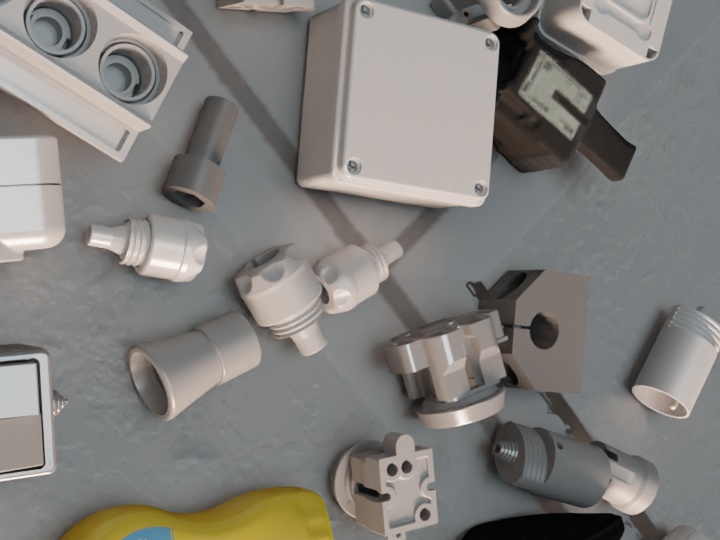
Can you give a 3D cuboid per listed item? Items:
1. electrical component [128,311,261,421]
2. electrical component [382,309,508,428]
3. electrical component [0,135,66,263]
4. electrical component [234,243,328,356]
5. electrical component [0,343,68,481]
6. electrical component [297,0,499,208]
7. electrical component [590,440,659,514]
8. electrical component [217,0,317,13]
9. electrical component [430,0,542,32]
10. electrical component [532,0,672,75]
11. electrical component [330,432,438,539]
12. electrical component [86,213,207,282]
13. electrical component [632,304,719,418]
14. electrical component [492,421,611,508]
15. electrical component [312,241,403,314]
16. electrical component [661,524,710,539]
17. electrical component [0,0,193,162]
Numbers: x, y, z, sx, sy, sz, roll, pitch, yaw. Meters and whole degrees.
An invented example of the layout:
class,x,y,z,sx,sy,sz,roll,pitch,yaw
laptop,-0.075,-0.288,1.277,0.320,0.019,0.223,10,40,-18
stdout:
class,x,y,z,sx,sy,sz,roll,pitch,yaw
electrical component,-0.087,0.049,0.588,0.065,0.044,0.044,-25,102,-34
electrical component,0.057,0.062,0.665,0.078,0.058,0.057,-18,96,-31
electrical component,-0.194,-0.031,0.517,0.095,0.054,0.059,-6,92,-31
electrical component,-0.040,0.019,0.615,0.043,0.043,0.062,-38,109,-26
electrical component,-0.186,0.070,0.516,0.096,0.061,0.061,-4,91,-31
electrical component,0.024,-0.097,0.647,0.109,0.056,0.108,7,86,-31
electrical component,0.177,0.143,0.747,0.046,0.040,0.040,28,75,-22
electrical component,-0.054,-0.177,0.610,0.066,0.048,0.055,-4,99,-31
electrical component,0.083,-0.175,0.685,0.048,0.055,0.066,48,67,-21
electrical component,0.169,-0.200,0.736,0.078,0.057,0.113,23,78,-29
electrical component,0.014,0.127,0.638,0.048,0.055,0.066,-6,93,-31
electrical component,-0.115,-0.014,0.576,0.061,0.035,0.035,10,84,-28
electrical component,0.234,0.061,0.779,0.043,0.043,0.081,40,69,-24
electrical component,0.121,0.127,0.710,0.081,0.043,0.043,21,79,-29
electrical component,0.000,0.000,0.645,0.061,0.035,0.035,-30,104,-30
electrical component,0.215,0.222,0.765,0.081,0.043,0.043,-31,105,-27
electrical component,-0.157,-0.118,0.535,0.121,0.063,0.078,32,73,-27
